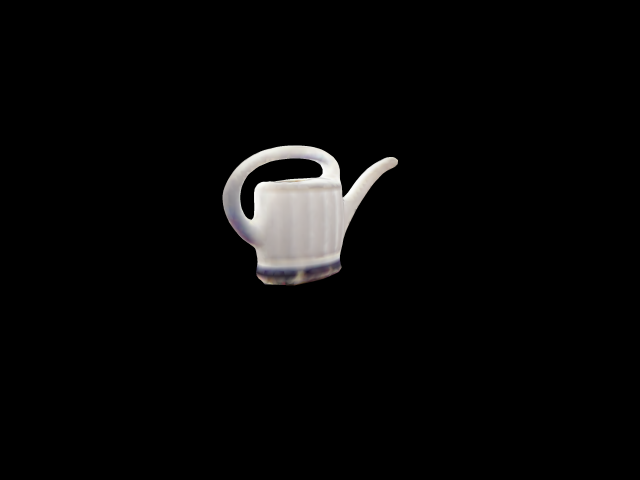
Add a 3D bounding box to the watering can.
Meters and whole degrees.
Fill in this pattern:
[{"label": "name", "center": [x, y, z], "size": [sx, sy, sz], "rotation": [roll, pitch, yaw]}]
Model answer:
[{"label": "watering can", "center": [0.003, -0.043, 0.850], "size": [0.349, 0.223, 0.104], "rotation": [-6, 10, -35]}]
